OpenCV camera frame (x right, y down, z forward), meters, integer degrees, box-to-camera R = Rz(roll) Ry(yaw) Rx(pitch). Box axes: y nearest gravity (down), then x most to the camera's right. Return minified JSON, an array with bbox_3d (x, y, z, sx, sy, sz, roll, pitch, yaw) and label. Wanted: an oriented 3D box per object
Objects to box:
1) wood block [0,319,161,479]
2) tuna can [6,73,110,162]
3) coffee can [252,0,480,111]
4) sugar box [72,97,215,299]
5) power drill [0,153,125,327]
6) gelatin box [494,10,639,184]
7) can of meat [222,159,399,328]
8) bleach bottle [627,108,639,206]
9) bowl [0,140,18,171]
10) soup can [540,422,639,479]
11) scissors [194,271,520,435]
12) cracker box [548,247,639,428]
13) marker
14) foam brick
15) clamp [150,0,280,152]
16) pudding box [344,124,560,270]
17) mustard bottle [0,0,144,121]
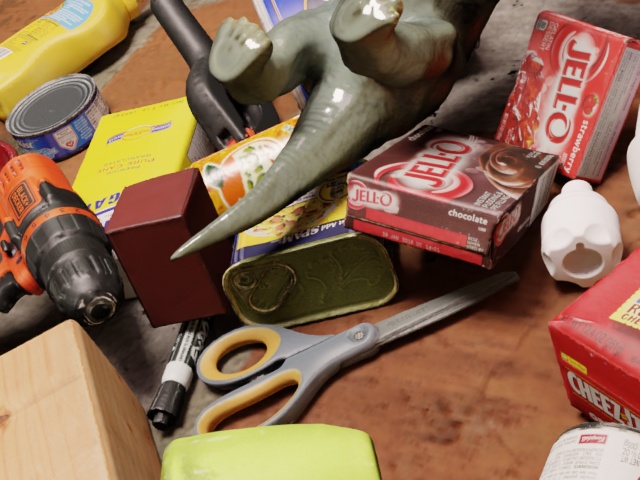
[{"bbox_3d":[-0.126,0.147,0.533,0.091,0.090,0.206,-29,38,-2],"label":"wood block"},{"bbox_3d":[-0.227,-0.106,0.929,0.086,0.033,0.086,-16,39,13],"label":"tuna can"},{"bbox_3d":[0.033,-0.160,0.787,0.140,0.102,0.103,-23,38,3],"label":"coffee can"},{"bbox_3d":[-0.136,-0.032,0.782,0.093,0.048,0.176,-11,39,18],"label":"sugar box"},{"bbox_3d":[-0.209,0.048,0.679,0.187,0.057,0.185,-46,38,3],"label":"power drill"},{"bbox_3d":[0.153,-0.088,0.654,0.030,0.089,0.073,5,20,-37],"label":"gelatin box"},{"bbox_3d":[-0.004,0.001,0.660,0.102,0.057,0.084,-14,37,14],"label":"can of meat"},{"bbox_3d":[0.243,-0.091,0.623,0.103,0.068,0.250,1,48,31],"label":"bleach bottle"},{"bbox_3d":[-0.345,-0.054,0.919,0.162,0.055,0.162,-16,39,13],"label":"bowl"},{"bbox_3d":[0.112,0.134,0.430,0.069,0.068,0.102,3,46,32],"label":"soup can"},{"bbox_3d":[0.009,0.053,0.624,0.201,0.016,0.096,-33,38,-9],"label":"scissors"},{"bbox_3d":[0.238,0.030,0.476,0.213,0.072,0.164,-37,39,-15],"label":"cracker box"},{"bbox_3d":[-0.081,0.066,0.658,0.020,0.020,0.121,-8,41,22],"label":"marker"},{"bbox_3d":[-0.088,0.006,0.648,0.051,0.078,0.053,-11,33,15],"label":"foam brick"},{"bbox_3d":[-0.078,-0.125,0.812,0.039,0.120,0.171,-52,29,30],"label":"clamp"},{"bbox_3d":[0.077,-0.028,0.615,0.090,0.039,0.113,17,25,23],"label":"pudding box"},{"bbox_3d":[-0.242,-0.190,1.016,0.191,0.058,0.096,-41,35,-17],"label":"mustard bottle"}]
